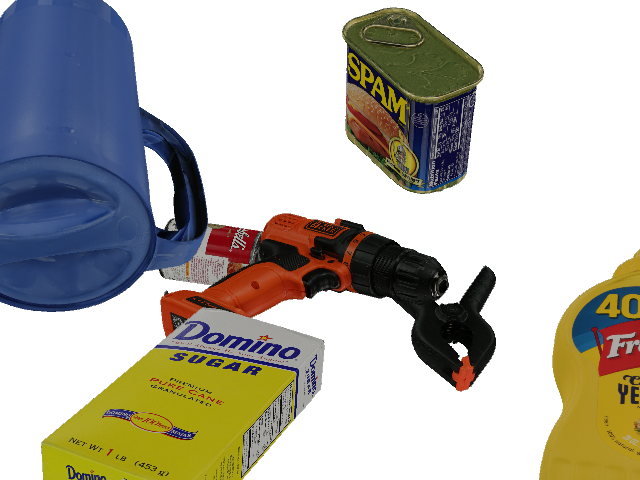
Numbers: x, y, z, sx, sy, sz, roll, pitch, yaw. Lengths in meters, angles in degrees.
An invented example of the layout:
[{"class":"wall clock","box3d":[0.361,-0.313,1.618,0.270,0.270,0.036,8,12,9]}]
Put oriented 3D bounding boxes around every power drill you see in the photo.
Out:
[{"class":"power drill","box3d":[-0.017,0.044,0.846,0.185,0.057,0.187,14,33,39]}]

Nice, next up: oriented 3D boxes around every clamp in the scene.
[{"class":"clamp","box3d":[0.132,0.075,1.027,0.120,0.039,0.171,-9,39,-10]}]

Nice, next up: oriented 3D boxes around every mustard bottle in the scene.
[{"class":"mustard bottle","box3d":[0.166,0.071,0.543,0.096,0.058,0.191,7,41,13]}]

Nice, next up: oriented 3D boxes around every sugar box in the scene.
[{"class":"sugar box","box3d":[-0.074,0.102,0.635,0.093,0.048,0.176,14,30,20]}]

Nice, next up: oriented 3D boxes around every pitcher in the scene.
[{"class":"pitcher","box3d":[-0.177,-0.074,0.763,0.145,0.243,0.149,-22,-48,10]}]

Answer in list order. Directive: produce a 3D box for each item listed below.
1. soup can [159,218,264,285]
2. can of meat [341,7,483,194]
[{"class":"soup can","box3d":[-0.115,0.016,1.142,0.102,0.068,0.068,9,1,9]},{"class":"can of meat","box3d":[0.057,-0.091,0.706,0.057,0.084,0.102,-23,48,-22]}]
